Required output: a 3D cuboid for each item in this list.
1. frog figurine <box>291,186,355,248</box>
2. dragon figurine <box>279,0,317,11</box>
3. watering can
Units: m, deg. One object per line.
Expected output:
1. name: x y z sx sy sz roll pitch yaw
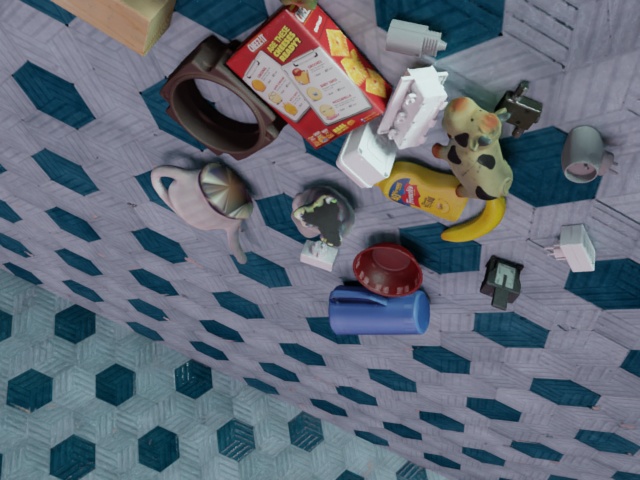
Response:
1. frog figurine: 0.003 -0.056 1.116 0.137 0.122 0.160 18 -175 -7
2. dragon figurine: -0.123 -0.451 0.606 0.241 0.125 0.403 -14 125 25
3. watering can: -0.241 -0.065 1.225 0.222 0.106 0.343 -14 132 43
